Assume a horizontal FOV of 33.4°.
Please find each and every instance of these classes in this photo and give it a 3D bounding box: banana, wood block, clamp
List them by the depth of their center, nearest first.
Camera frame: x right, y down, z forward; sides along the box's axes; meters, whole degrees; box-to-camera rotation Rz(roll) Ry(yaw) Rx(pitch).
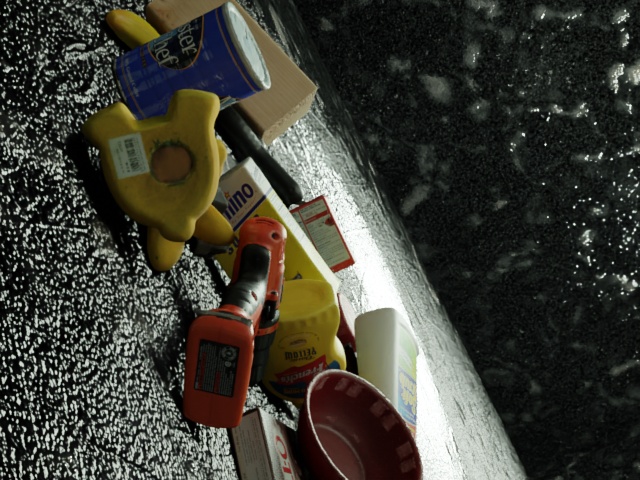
[{"bbox_3d":[-0.190,-0.206,1.250,0.069,0.037,0.197,-103,165,-46],"label":"banana"},{"bbox_3d":[-0.081,-0.099,1.257,0.171,0.039,0.120,53,-16,6],"label":"clamp"},{"bbox_3d":[-0.110,-0.217,1.295,0.206,0.090,0.090,47,-16,4],"label":"wood block"}]

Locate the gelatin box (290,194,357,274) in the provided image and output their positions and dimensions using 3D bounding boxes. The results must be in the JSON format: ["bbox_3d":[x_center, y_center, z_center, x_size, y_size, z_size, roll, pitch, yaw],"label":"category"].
[{"bbox_3d":[-0.008,0.001,1.241,0.089,0.073,0.030,65,9,0],"label":"gelatin box"}]

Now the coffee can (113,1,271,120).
[{"bbox_3d":[-0.139,-0.183,1.162,0.103,0.140,0.103,-90,154,-66],"label":"coffee can"}]

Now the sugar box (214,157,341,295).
[{"bbox_3d":[-0.065,0.007,1.168,0.176,0.093,0.048,53,18,-12],"label":"sugar box"}]

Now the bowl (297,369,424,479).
[{"bbox_3d":[0.030,0.215,1.098,0.162,0.055,0.162,33,30,-23],"label":"bowl"}]

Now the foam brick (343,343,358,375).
[{"bbox_3d":[0.009,0.167,1.309,0.053,0.078,0.051,65,14,-4],"label":"foam brick"}]

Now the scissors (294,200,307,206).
[{"bbox_3d":[-0.071,-0.070,1.360,0.096,0.016,0.202,49,-17,-12],"label":"scissors"}]

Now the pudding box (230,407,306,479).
[{"bbox_3d":[-0.044,0.225,1.013,0.090,0.039,0.113,49,19,-58],"label":"pudding box"}]

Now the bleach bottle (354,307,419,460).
[{"bbox_3d":[0.081,0.199,1.242,0.251,0.068,0.102,-90,157,-49],"label":"bleach bottle"}]

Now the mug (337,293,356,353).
[{"bbox_3d":[0.006,0.114,1.398,0.093,0.081,0.117,61,11,-24],"label":"mug"}]

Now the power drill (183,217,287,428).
[{"bbox_3d":[-0.076,0.091,0.982,0.187,0.057,0.184,-72,170,-65],"label":"power drill"}]

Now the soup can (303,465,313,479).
[{"bbox_3d":[0.015,0.244,1.190,0.068,0.068,0.102,61,11,-25],"label":"soup can"}]

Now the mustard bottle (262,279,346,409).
[{"bbox_3d":[-0.021,0.126,1.164,0.191,0.096,0.058,82,-4,-46],"label":"mustard bottle"}]
